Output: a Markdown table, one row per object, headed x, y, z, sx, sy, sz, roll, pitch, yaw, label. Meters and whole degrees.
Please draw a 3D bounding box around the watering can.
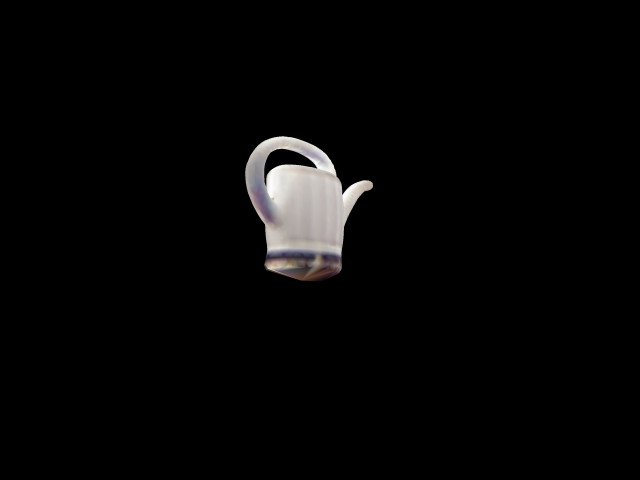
| x | y | z | sx | sy | sz | roll | pitch | yaw | label |
| --- | --- | --- | --- | --- | --- | --- | --- | --- | --- |
| 0.003 | -0.043 | 0.850 | 0.103 | 0.226 | 0.346 | -8 | -12 | 35 | watering can |
